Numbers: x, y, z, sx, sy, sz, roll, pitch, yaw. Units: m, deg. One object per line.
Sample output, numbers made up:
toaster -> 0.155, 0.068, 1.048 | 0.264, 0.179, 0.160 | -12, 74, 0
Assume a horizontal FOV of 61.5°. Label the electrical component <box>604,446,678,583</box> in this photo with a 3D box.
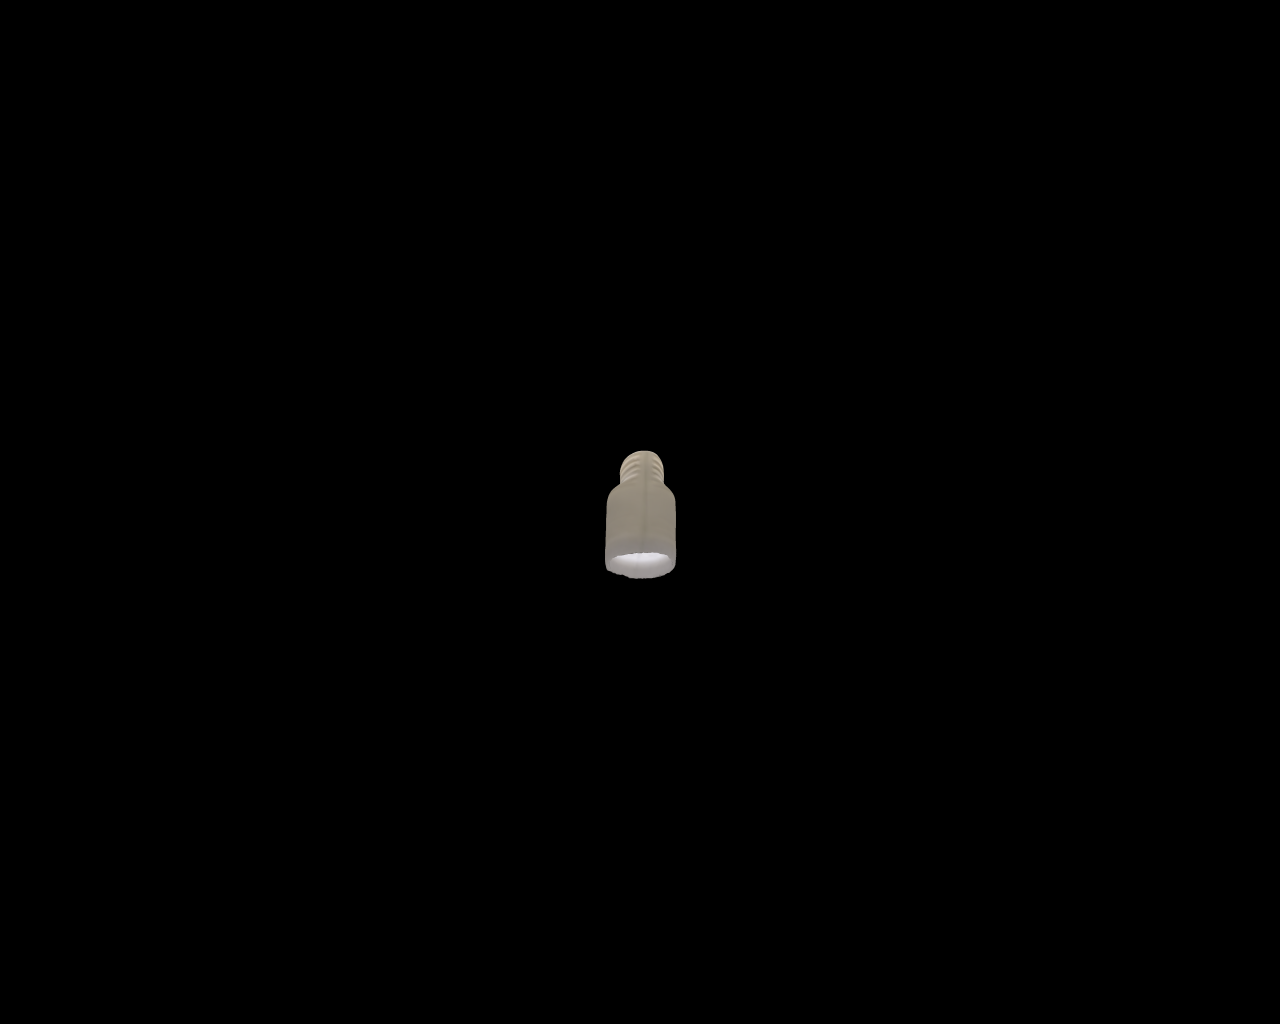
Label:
electrical component -> 0.001, -0.003, 0.650 | 0.043, 0.081, 0.043 | 0, -27, 0
